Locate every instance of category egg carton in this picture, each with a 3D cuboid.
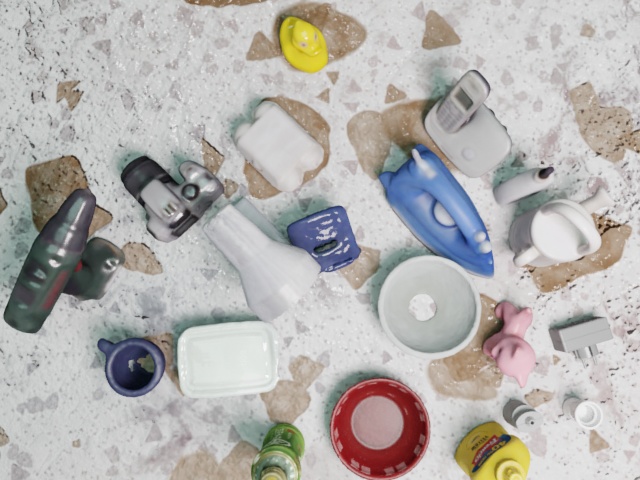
[{"bbox_3d":[-0.073,-0.159,0.978,0.150,0.069,0.107,43,86,4],"label":"egg carton"}]

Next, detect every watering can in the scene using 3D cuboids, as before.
[{"bbox_3d":[0.379,-0.020,0.898,0.101,0.194,0.173,30,85,4],"label":"watering can"}]

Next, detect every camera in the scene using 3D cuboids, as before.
[{"bbox_3d":[-0.256,-0.088,0.956,0.143,0.101,0.137,-45,85,-4],"label":"camera"}]

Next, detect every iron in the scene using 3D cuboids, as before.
[{"bbox_3d":[0.214,-0.042,0.928,0.118,0.141,0.258,-40,85,-3],"label":"iron"}]

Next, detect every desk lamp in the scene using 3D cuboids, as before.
[{"bbox_3d":[-0.100,0.023,0.887,0.118,0.213,0.203,-45,85,-4],"label":"desk lamp"}]

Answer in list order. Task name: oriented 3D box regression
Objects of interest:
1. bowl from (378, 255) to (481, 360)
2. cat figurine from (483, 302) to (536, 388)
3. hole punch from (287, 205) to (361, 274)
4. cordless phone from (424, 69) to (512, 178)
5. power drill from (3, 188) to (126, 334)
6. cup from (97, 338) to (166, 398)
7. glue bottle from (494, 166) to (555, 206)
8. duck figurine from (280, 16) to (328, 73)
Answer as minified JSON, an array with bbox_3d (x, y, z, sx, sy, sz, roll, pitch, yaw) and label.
[{"bbox_3d":[0.175,0.110,0.946,0.167,0.075,0.167,0,84,0],"label":"bowl"},{"bbox_3d":[0.313,0.165,0.917,0.067,0.118,0.128,18,84,3],"label":"cat figurine"},{"bbox_3d":[0.009,0.003,0.950,0.108,0.091,0.101,-22,84,-2],"label":"hole punch"},{"bbox_3d":[0.250,-0.188,0.921,0.094,0.185,0.147,-42,85,-4],"label":"cordless phone"},{"bbox_3d":[-0.385,0.035,0.890,0.075,0.208,0.230,29,85,4],"label":"power drill"},{"bbox_3d":[-0.299,0.196,0.929,0.117,0.095,0.092,33,85,4],"label":"cup"},{"bbox_3d":[0.338,-0.093,0.916,0.078,0.173,0.037,-18,84,-1],"label":"glue bottle"},{"bbox_3d":[-0.029,-0.349,0.989,0.077,0.086,0.104,-35,85,-3],"label":"duck figurine"}]
